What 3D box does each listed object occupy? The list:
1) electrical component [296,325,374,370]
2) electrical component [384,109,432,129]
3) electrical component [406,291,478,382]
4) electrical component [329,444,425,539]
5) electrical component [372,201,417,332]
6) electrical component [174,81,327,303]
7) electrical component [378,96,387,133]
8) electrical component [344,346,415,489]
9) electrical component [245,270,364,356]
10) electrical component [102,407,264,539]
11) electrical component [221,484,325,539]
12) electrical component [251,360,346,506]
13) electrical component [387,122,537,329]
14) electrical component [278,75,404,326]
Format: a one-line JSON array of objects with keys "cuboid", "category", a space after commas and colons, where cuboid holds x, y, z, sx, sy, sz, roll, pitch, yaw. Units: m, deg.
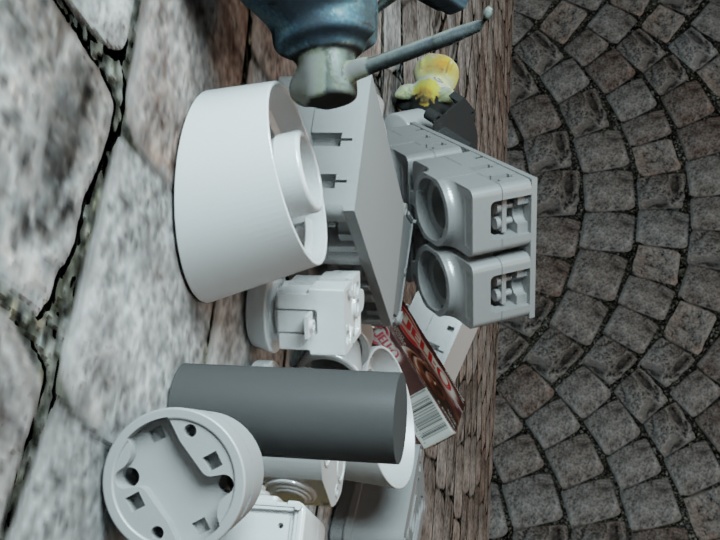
[{"cuboid": [-0.016, 0.054, 0.706, 0.055, 0.045, 0.045, -75, 163, -52], "category": "electrical component"}, {"cuboid": [0.055, -0.129, 0.990, 0.078, 0.040, 0.040, -18, 113, -40], "category": "electrical component"}, {"cuboid": [0.083, 0.036, 1.047, 0.186, 0.060, 0.105, -65, 165, -9], "category": "electrical component"}, {"cuboid": [0.016, 0.198, 0.857, 0.113, 0.057, 0.078, -73, 161, -55], "category": "electrical component"}, {"cuboid": [0.000, 0.000, 0.755, 0.062, 0.061, 0.096, 42, 55, -76], "category": "electrical component"}, {"cuboid": [-0.053, -0.039, 0.515, 0.099, 0.064, 0.099, -12, 90, -79], "category": "electrical component"}, {"cuboid": [-0.003, -0.101, 0.757, 0.077, 0.043, 0.079, 71, 22, -61], "category": "electrical component"}, {"cuboid": [0.003, 0.102, 0.759, 0.099, 0.064, 0.099, 1, 90, -79], "category": "electrical component"}, {"cuboid": [-0.031, 0.023, 0.594, 0.066, 0.055, 0.048, -50, 140, -73], "category": "electrical component"}, {"cuboid": [-0.067, 0.081, 0.424, 0.047, 0.055, 0.055, 39, 53, -81], "category": "electrical component"}, {"cuboid": [-0.052, 0.142, 0.485, 0.061, 0.062, 0.096, 68, 26, -64], "category": "electrical component"}, {"cuboid": [-0.037, 0.090, 0.585, 0.080, 0.051, 0.080, 1, 90, -79], "category": "electrical component"}, {"cuboid": [0.059, -0.039, 0.826, 0.186, 0.060, 0.105, -142, -136, -58], "category": "electrical component"}, {"cuboid": [-0.017, -0.037, 0.645, 0.150, 0.062, 0.089, 71, 24, -62], "category": "electrical component"}]
